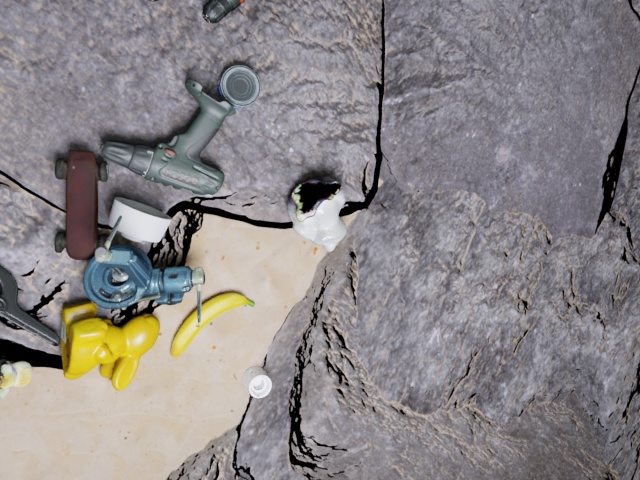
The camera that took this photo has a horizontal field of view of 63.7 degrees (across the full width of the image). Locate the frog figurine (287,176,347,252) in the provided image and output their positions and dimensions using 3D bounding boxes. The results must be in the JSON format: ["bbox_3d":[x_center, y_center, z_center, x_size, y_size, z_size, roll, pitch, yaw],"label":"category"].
[{"bbox_3d":[0.003,-0.056,1.121,0.139,0.124,0.156,-55,149,-17],"label":"frog figurine"}]
